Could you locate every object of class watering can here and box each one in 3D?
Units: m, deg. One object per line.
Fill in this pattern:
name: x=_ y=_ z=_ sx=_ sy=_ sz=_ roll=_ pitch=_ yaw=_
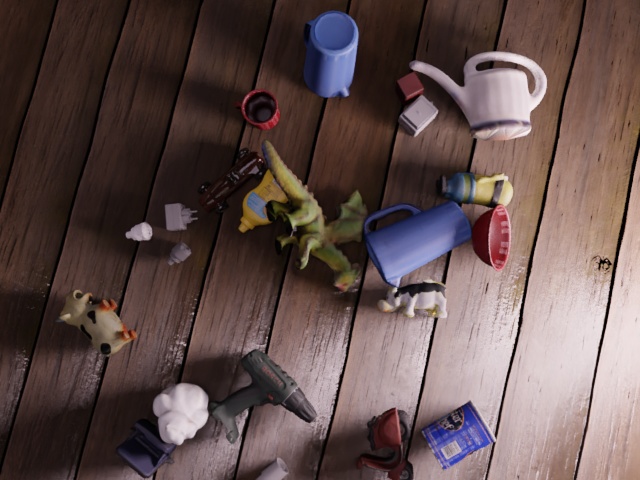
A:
watering can: x=0.397 y=-0.355 z=1.275 sx=0.348 sy=0.225 sz=0.103 roll=-4 pitch=-5 yaw=-6

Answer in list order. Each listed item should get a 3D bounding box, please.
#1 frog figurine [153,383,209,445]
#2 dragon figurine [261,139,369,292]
frog figurine: x=-0.339 y=0.413 z=1.234 sx=0.138 sy=0.123 sz=0.159 roll=26 pitch=-2 yaw=5
dragon figurine: x=0.004 y=-0.065 z=1.282 sx=0.244 sy=0.410 sz=0.122 roll=-12 pitch=1 yaw=-25
